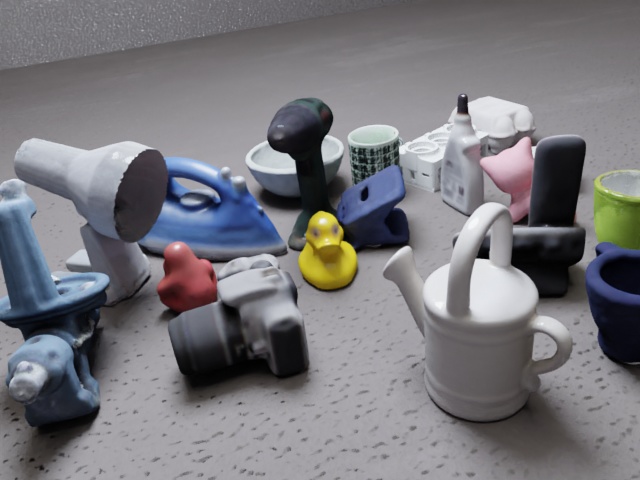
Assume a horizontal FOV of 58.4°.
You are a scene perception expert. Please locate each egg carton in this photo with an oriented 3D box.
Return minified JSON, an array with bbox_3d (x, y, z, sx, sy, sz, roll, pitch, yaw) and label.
[{"bbox_3d":[0.318,-0.215,1.060,0.107,0.069,0.149,-23,33,-24],"label":"egg carton"}]

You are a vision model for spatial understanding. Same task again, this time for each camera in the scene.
[{"bbox_3d":[-0.094,0.080,0.619,0.137,0.101,0.142,-15,31,-13],"label":"camera"}]

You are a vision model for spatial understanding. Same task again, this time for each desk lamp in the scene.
[{"bbox_3d":[-0.287,-0.027,0.731,0.202,0.214,0.118,4,32,18],"label":"desk lamp"}]

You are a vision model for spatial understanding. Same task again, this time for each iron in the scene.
[{"bbox_3d":[-0.171,-0.058,0.830,0.257,0.142,0.119,7,33,23],"label":"iron"}]

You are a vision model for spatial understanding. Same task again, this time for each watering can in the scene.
[{"bbox_3d":[0.135,0.057,0.514,0.172,0.194,0.101,5,33,20],"label":"watering can"}]

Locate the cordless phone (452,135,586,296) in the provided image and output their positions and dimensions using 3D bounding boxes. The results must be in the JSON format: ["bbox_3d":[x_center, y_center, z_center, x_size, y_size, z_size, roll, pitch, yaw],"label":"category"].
[{"bbox_3d":[0.228,-0.033,0.656,0.147,0.185,0.094,-4,30,6],"label":"cordless phone"}]

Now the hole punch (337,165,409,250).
[{"bbox_3d":[0.073,-0.048,0.810,0.101,0.091,0.108,-5,30,4],"label":"hole punch"}]

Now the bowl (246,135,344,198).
[{"bbox_3d":[-0.039,-0.118,0.970,0.167,0.075,0.167,-5,30,3],"label":"bowl"}]

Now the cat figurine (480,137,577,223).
[{"bbox_3d":[0.288,-0.080,0.790,0.127,0.118,0.067,21,41,39],"label":"cat figurine"}]

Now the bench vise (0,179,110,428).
[{"bbox_3d":[-0.271,0.059,0.577,0.122,0.220,0.206,-22,33,-23],"label":"bench vise"}]

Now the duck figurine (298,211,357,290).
[{"bbox_3d":[0.007,0.003,0.743,0.077,0.086,0.104,-10,30,-4],"label":"duck figurine"}]

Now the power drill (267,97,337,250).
[{"bbox_3d":[-0.017,-0.096,0.795,0.075,0.209,0.229,-2,31,10],"label":"power drill"}]

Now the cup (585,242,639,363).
[{"bbox_3d":[0.300,0.064,0.565,0.091,0.095,0.117,-8,30,-1],"label":"cup"}]

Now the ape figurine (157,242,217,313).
[{"bbox_3d":[-0.166,0.042,0.708,0.078,0.092,0.076,-21,33,-22],"label":"ape figurine"}]

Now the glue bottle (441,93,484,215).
[{"bbox_3d":[0.207,-0.127,0.832,0.037,0.173,0.078,-18,32,-16],"label":"glue bottle"}]
